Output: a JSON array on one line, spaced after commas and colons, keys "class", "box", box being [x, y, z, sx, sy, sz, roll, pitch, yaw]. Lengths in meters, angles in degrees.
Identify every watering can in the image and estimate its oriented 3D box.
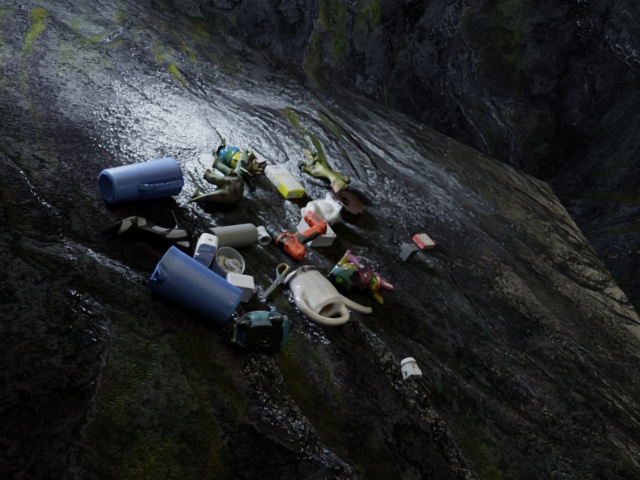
[{"class": "watering can", "box": [0.021, 0.184, 1.662, 0.227, 0.102, 0.347, 48, 23, 26]}]

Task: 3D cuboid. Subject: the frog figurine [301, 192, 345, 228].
[{"class": "frog figurine", "box": [0.006, -0.104, 2.064, 0.160, 0.120, 0.139, -31, 70, -16]}]

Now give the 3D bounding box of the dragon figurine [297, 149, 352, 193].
[{"class": "dragon figurine", "box": [0.031, -0.312, 2.347, 0.241, 0.121, 0.418, 29, 18, -20]}]
